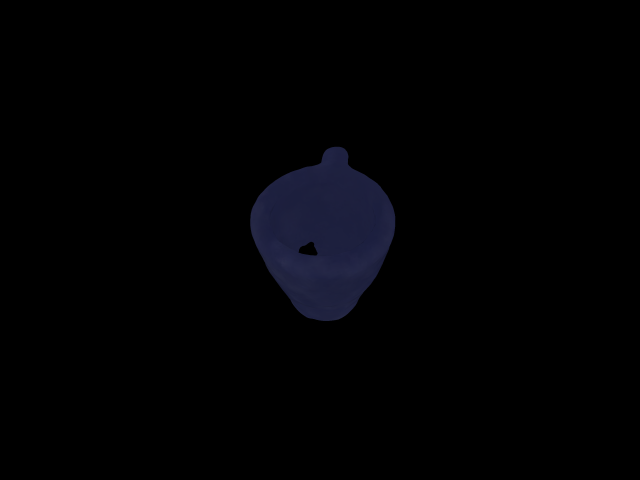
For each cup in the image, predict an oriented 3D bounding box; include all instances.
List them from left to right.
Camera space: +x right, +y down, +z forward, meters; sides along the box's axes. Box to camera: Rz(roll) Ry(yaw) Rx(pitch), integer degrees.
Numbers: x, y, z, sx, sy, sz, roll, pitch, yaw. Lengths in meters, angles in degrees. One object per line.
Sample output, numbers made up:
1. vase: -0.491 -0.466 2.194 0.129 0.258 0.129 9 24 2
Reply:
1. cup: 0.004 0.001 0.400 0.091 0.095 0.118 5 51 5
